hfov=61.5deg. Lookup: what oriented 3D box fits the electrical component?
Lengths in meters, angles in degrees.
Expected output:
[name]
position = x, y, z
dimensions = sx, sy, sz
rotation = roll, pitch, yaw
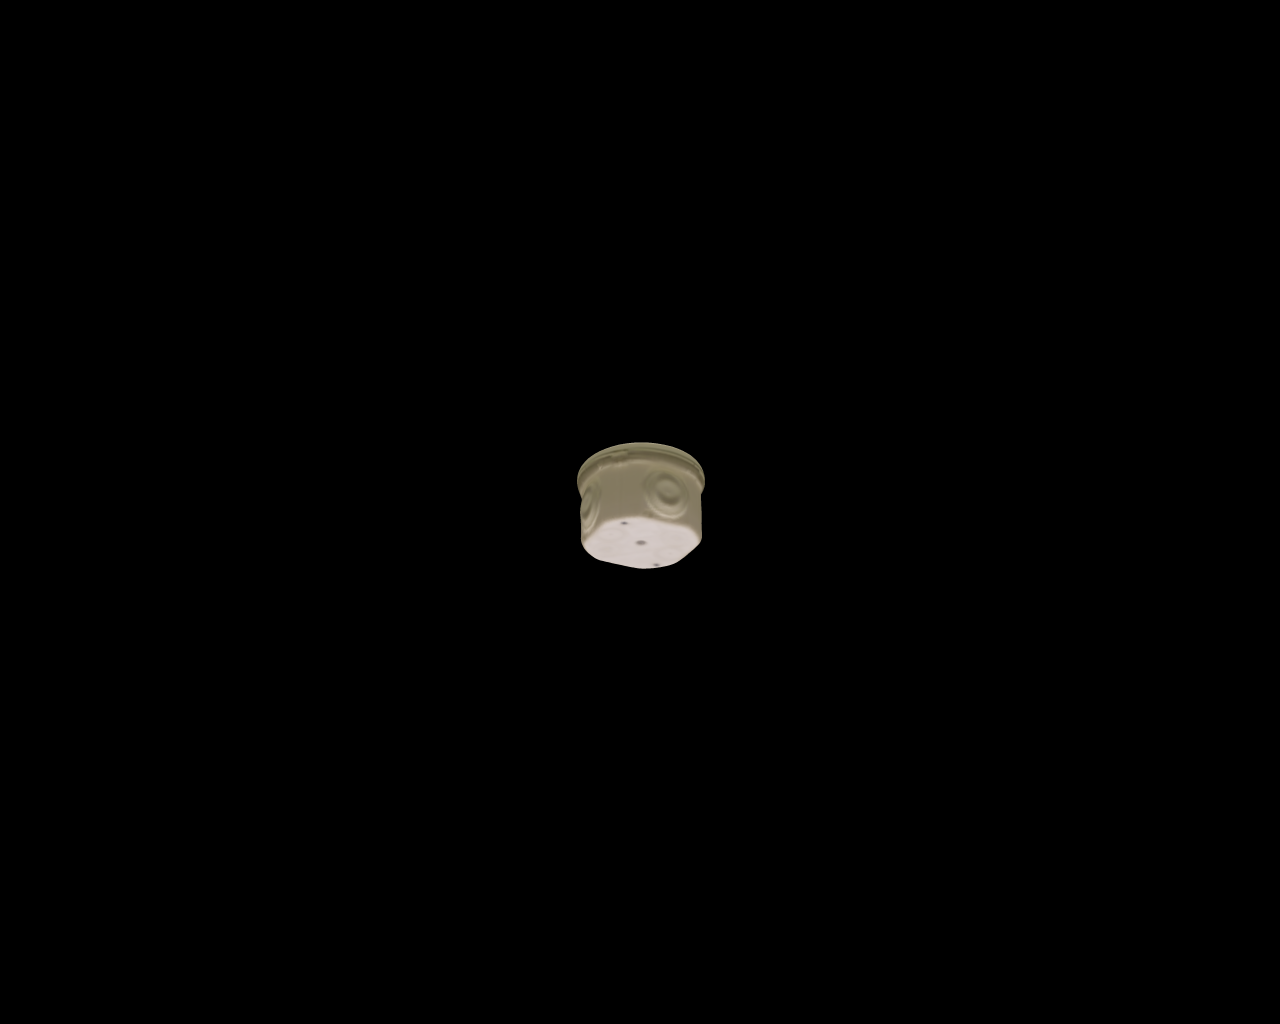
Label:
[electrical component]
position = 0.001, -0.003, 0.650
dimensions = 0.080, 0.051, 0.080
rotation = 0, -29, 0
